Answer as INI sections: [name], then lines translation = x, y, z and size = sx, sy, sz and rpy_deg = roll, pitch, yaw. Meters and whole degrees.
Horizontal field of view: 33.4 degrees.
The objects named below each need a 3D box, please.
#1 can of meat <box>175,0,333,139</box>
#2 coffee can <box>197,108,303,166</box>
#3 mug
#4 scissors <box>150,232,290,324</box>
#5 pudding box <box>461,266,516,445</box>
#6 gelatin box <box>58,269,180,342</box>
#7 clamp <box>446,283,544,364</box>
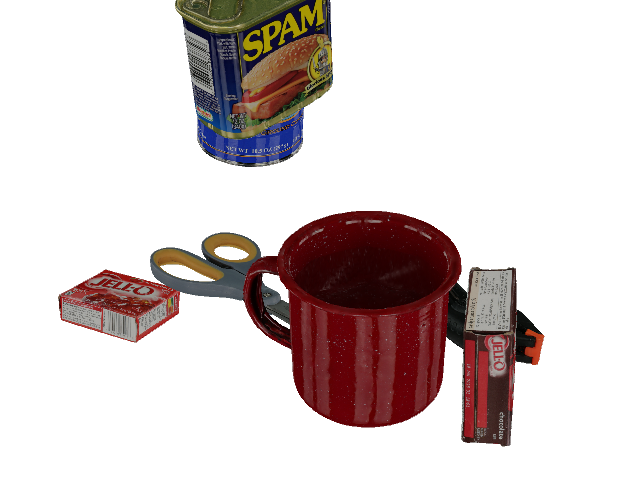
[can of meat]
translation = -0.038, -0.124, 0.682
size = 0.101, 0.084, 0.058
rpy_deg = -34, 49, -31
[coffee can]
translation = -0.064, -0.154, 0.987
size = 0.103, 0.140, 0.103
rpy_deg = 3, 37, -2
[mug]
translation = 0.013, 0.041, 0.562
size = 0.117, 0.081, 0.093
rpy_deg = 10, 35, 17
[scissors]
translation = -0.037, 0.035, 0.817
size = 0.202, 0.016, 0.096
rpy_deg = 17, 32, 24
[pudding box]
translation = 0.123, 0.081, 0.775
size = 0.039, 0.090, 0.113
rpy_deg = 2, 23, 8
[gelatin box]
translation = -0.189, 0.059, 1.003
size = 0.089, 0.030, 0.073
rpy_deg = 14, 23, 23
[clamp]
translation = 0.137, 0.068, 1.010
size = 0.172, 0.039, 0.120
rpy_deg = 21, 34, 26
